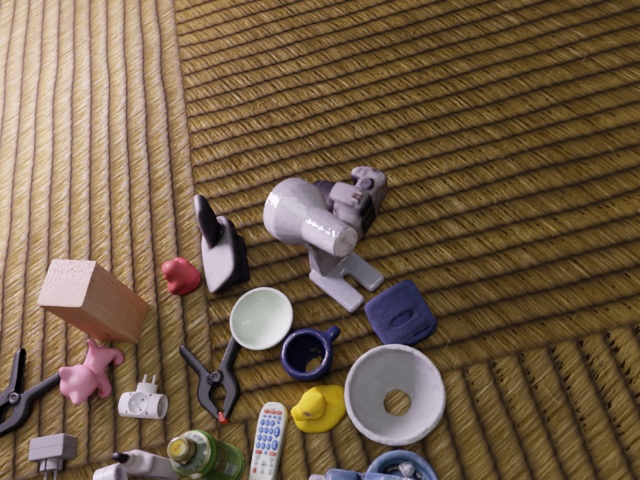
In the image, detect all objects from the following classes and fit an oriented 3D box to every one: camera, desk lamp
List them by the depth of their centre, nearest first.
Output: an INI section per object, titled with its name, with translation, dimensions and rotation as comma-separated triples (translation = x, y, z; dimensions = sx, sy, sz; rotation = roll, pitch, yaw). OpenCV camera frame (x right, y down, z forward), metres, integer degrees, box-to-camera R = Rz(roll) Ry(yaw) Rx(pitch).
[desk lamp]
translation = 0.010, 0.004, 1.052
dimensions = 0.202, 0.214, 0.118
rotation = 37, 75, 26
[camera]
translation = 0.050, -0.091, 1.159
dimensions = 0.136, 0.101, 0.143
rotation = 23, 69, 21

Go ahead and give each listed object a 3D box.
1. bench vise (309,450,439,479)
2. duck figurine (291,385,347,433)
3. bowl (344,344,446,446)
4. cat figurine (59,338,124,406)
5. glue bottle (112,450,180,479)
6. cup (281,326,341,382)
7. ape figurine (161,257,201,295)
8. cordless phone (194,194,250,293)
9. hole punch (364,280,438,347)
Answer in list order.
[bench vise]
translation = 0.084, 0.378, 0.837
dimensions = 0.207, 0.220, 0.121
rotation = -15, 61, 4
[duck figurine]
translation = -0.003, 0.283, 0.981
dimensions = 0.104, 0.086, 0.077
rotation = -28, 61, -4
[bowl]
translation = 0.127, 0.267, 0.970
dimensions = 0.167, 0.075, 0.167
rotation = -5, 62, 9
[cat figurine]
translation = -0.436, 0.247, 1.069
dimensions = 0.067, 0.118, 0.128
rotation = 4, 64, 14
[glue bottle]
translation = -0.294, 0.369, 0.944
dimensions = 0.078, 0.173, 0.037
rotation = 2, 63, 13
[cup]
translation = -0.006, 0.205, 1.018
dimensions = 0.118, 0.095, 0.091
rotation = -40, 62, -10
[ape figurine]
translation = -0.286, 0.068, 1.148
dimensions = 0.076, 0.092, 0.078
rotation = 15, 66, 18
[cordless phone]
translation = -0.208, 0.007, 1.111
dimensions = 0.094, 0.185, 0.147
rotation = -19, 60, 1
[hole punch]
translation = 0.147, 0.139, 1.024
dimensions = 0.109, 0.091, 0.101
rotation = -31, 61, -5
